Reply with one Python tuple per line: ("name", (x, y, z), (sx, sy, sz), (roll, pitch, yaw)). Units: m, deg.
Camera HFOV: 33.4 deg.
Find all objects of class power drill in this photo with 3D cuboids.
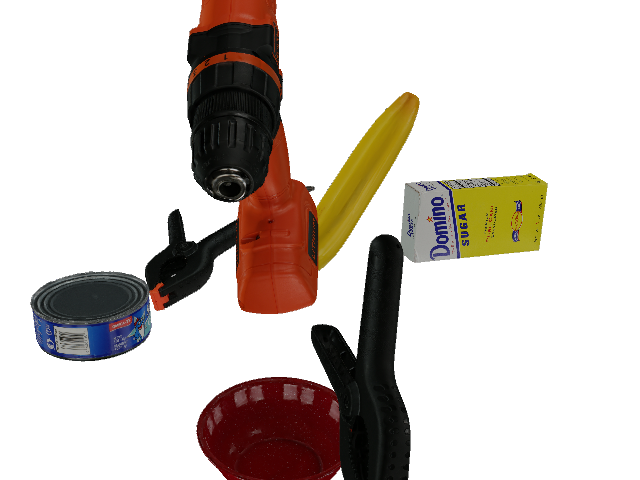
("power drill", (-0.038, -0.043, 0.646), (0.057, 0.184, 0.187), (-4, -45, 4))

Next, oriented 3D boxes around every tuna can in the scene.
("tuna can", (-0.168, 0.055, 0.787), (0.086, 0.034, 0.086), (-1, 23, 0))

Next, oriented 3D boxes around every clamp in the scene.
("clamp", (0.037, 0.111, 0.788), (0.036, 0.210, 0.165), (3, -38, -17))
("clamp", (-0.143, 0.016, 1.243), (0.120, 0.039, 0.171), (-7, 37, 20))

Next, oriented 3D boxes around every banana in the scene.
("banana", (0.029, -0.041, 0.919), (0.037, 0.197, 0.070), (36, -23, -10))

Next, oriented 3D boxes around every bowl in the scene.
("bowl", (-0.041, 0.205, 1.060), (0.162, 0.055, 0.162), (1, 30, -1))

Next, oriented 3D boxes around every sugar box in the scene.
("sugar box", (0.187, -0.028, 1.305), (0.176, 0.093, 0.048), (-7, 23, -21))
